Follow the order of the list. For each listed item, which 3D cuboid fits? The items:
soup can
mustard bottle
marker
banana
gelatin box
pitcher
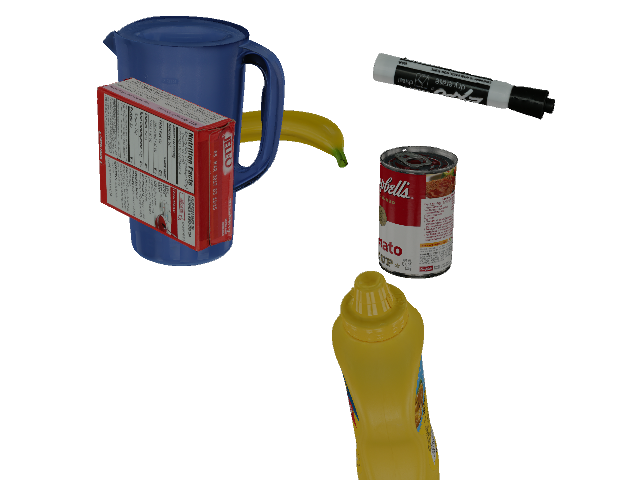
[{"bbox_3d":[0.086,-0.026,0.947,0.068,0.102,0.068,0,23,0],"label":"soup can"},{"bbox_3d":[0.043,0.094,0.694,0.058,0.191,0.096,-4,42,7],"label":"mustard bottle"},{"bbox_3d":[0.094,-0.102,0.704,0.121,0.020,0.020,15,4,15],"label":"marker"},{"bbox_3d":[-0.053,-0.130,1.280,0.198,0.037,0.069,8,39,18],"label":"banana"},{"bbox_3d":[-0.087,-0.044,0.600,0.089,0.073,0.030,24,34,35],"label":"gelatin box"},{"bbox_3d":[-0.131,-0.100,1.088,0.144,0.243,0.149,-11,27,-28],"label":"pitcher"}]
